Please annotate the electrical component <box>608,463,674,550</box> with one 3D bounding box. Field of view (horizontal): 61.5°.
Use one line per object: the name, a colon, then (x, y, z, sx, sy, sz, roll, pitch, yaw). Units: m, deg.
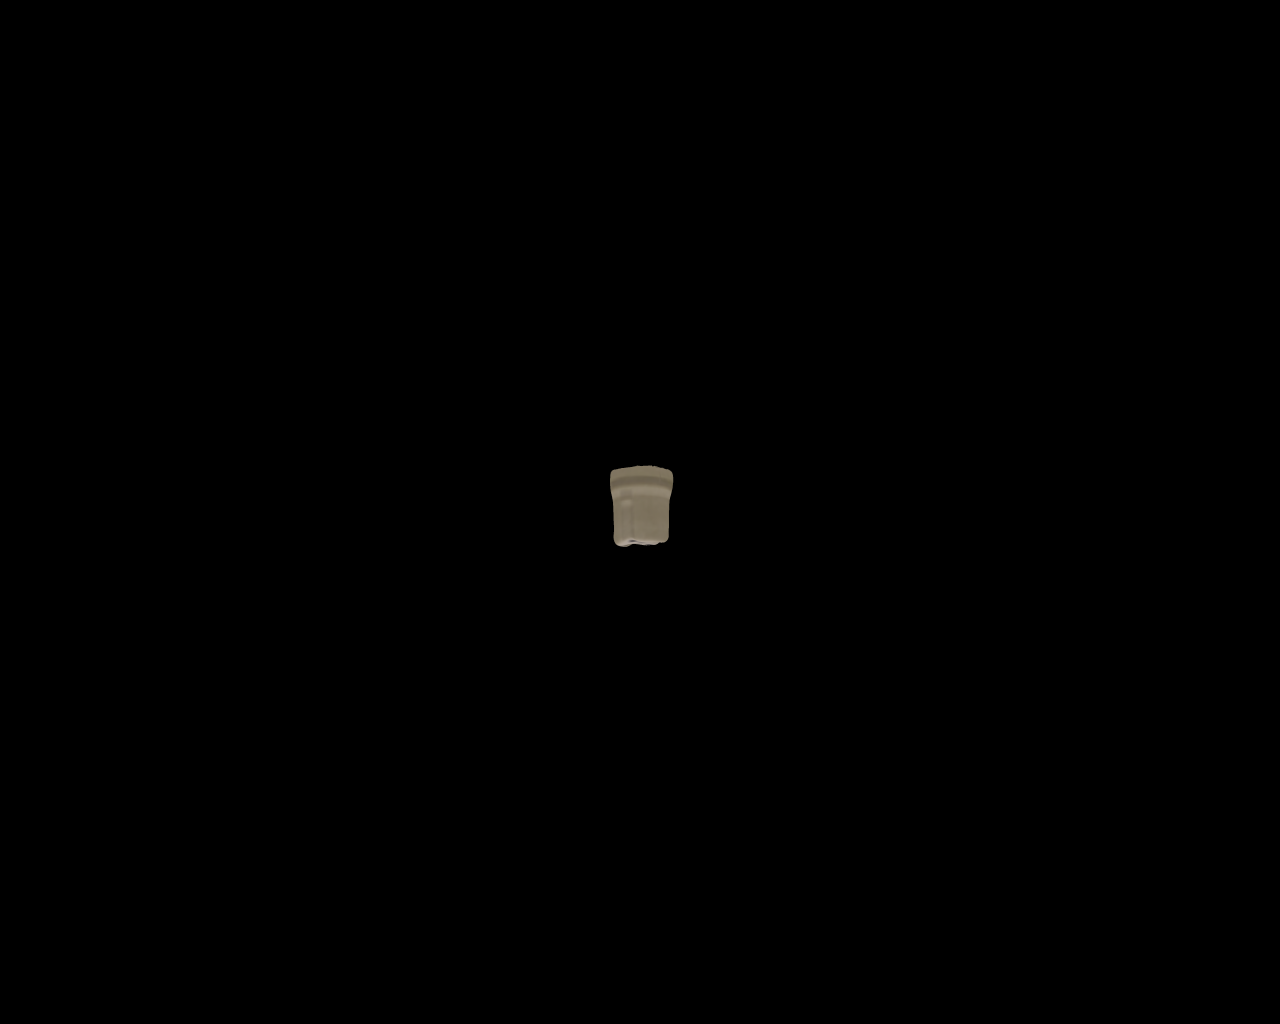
electrical component: (0.001, -0.003, 0.650, 0.040, 0.046, 0.040, 0, -12, 0)
